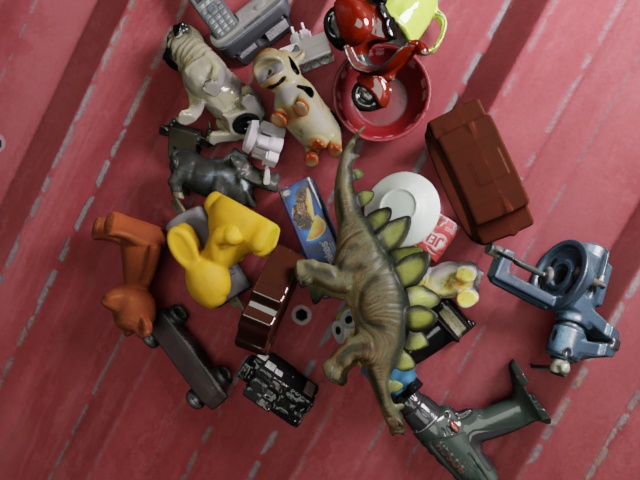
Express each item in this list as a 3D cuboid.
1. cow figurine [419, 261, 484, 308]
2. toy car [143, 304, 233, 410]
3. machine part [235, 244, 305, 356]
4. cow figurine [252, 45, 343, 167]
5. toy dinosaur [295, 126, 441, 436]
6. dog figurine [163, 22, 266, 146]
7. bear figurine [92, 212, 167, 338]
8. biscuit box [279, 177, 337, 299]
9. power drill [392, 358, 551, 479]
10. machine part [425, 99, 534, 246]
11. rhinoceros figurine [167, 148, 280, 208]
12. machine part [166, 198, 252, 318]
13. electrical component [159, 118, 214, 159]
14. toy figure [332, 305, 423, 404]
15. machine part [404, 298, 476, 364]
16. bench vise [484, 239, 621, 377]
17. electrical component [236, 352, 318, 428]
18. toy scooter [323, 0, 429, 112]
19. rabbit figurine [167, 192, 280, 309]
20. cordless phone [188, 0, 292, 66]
[{"bbox_3d":[0.180,0.070,0.885,0.167,0.098,0.068,-8,99,25],"label":"cow figurine"},{"bbox_3d":[-0.233,0.207,0.954,0.089,0.053,0.202,-42,82,10],"label":"toy car"},{"bbox_3d":[-0.078,0.097,0.870,0.056,0.179,0.179,22,94,3],"label":"machine part"},{"bbox_3d":[-0.035,-0.228,0.871,0.085,0.127,0.194,-23,129,27],"label":"cow figurine"},{"bbox_3d":[0.070,0.056,0.819,0.199,0.105,0.471,-17,79,6],"label":"toy dinosaur"},{"bbox_3d":[-0.177,-0.274,0.928,0.121,0.172,0.191,-31,55,21],"label":"dog figurine"},{"bbox_3d":[-0.334,0.065,0.921,0.132,0.120,0.195,20,77,-34],"label":"bear figurine"},{"bbox_3d":[-0.002,-0.003,0.914,0.059,0.063,0.202,-23,88,8],"label":"biscuit box"},{"bbox_3d":[0.251,0.280,0.879,0.207,0.086,0.232,-34,88,3],"label":"power drill"},{"bbox_3d":[0.232,-0.096,0.812,0.087,0.201,0.201,-24,88,11],"label":"machine part"},{"bbox_3d":[-0.165,-0.104,0.923,0.190,0.073,0.112,11,97,-4],"label":"rhinoceros figurine"},{"bbox_3d":[-0.193,0.029,0.932,0.079,0.079,0.243,-32,86,7],"label":"machine part"},{"bbox_3d":[-0.233,-0.177,0.953,0.102,0.045,0.078,12,121,10],"label":"electrical component"},{"bbox_3d":[0.091,0.182,0.876,0.082,0.089,0.180,-41,70,-2],"label":"toy figure"},{"bbox_3d":[0.188,0.163,0.907,0.139,0.039,0.084,-44,94,4],"label":"machine part"},{"bbox_3d":[0.350,0.084,0.831,0.240,0.129,0.223,26,87,-11],"label":"bench vise"},{"bbox_3d":[-0.073,0.243,0.902,0.134,0.115,0.058,34,91,6],"label":"electrical component"},{"bbox_3d":[0.089,-0.299,0.820,0.135,0.075,0.183,-20,91,34],"label":"toy scooter"},{"bbox_3d":[-0.161,0.021,0.846,0.162,0.122,0.173,25,92,-10],"label":"rabbit figurine"},{"bbox_3d":[-0.146,-0.409,0.917,0.146,0.088,0.184,-36,82,7],"label":"cordless phone"}]
